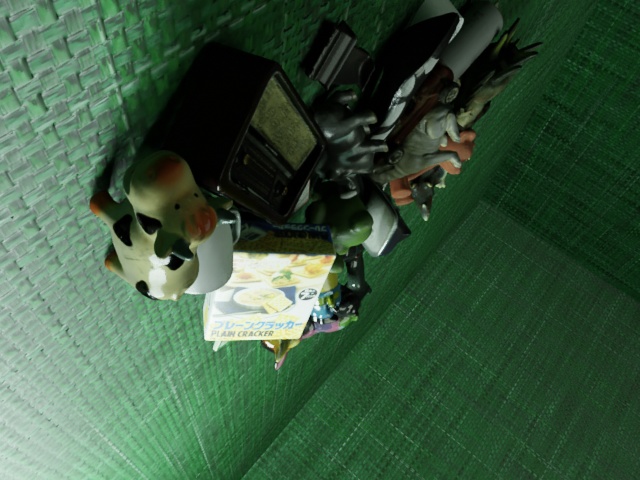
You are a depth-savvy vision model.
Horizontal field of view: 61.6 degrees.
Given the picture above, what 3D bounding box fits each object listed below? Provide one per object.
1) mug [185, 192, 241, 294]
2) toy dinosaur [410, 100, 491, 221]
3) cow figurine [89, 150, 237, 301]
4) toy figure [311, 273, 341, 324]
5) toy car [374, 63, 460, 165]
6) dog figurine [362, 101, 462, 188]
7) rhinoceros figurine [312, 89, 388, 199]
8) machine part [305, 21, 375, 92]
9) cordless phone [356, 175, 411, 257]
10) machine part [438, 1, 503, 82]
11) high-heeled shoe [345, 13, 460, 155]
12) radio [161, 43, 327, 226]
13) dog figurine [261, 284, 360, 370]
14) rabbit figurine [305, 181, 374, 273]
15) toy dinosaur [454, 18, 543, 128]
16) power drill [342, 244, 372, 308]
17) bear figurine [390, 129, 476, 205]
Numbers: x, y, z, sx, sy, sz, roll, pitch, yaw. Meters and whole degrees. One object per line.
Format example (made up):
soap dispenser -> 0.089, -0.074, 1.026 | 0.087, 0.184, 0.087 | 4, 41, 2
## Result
mug -> -0.134, -0.005, 0.639 | 0.109, 0.081, 0.107 | -33, 146, -36
toy dinosaur -> 0.309, -0.243, 1.326 | 0.405, 0.131, 0.192 | -57, 165, -9
cow figurine -> -0.149, -0.006, 0.510 | 0.085, 0.127, 0.194 | -45, 165, -35
toy figure -> 0.000, 0.086, 1.094 | 0.089, 0.082, 0.180 | -45, 135, -65
toy car -> 0.148, -0.218, 0.925 | 0.202, 0.089, 0.053 | -47, 150, 15
dog figurine -> 0.152, -0.183, 1.001 | 0.191, 0.121, 0.172 | -17, 124, 2
rhinoceros figurine -> 0.038, -0.133, 0.800 | 0.112, 0.073, 0.190 | -33, 149, -6
machine part -> 0.031, -0.232, 0.696 | 0.139, 0.039, 0.084 | -12, 131, -64
cordless phone -> 0.084, -0.071, 0.944 | 0.089, 0.147, 0.184 | -29, 142, 0
machine part -> 0.261, -0.360, 0.992 | 0.243, 0.079, 0.079 | -47, 163, -15
high-heeled shoe -> 0.137, -0.235, 0.860 | 0.249, 0.086, 0.145 | -38, 147, 9
radio -> -0.071, -0.099, 0.589 | 0.131, 0.073, 0.229 | -64, 163, -2
dog figurine -> -0.029, 0.192, 1.195 | 0.108, 0.192, 0.219 | 107, 9, -65
rabbit figurine -> -0.002, -0.003, 0.898 | 0.170, 0.159, 0.121 | -25, 120, -11
toy dinosaur -> 0.330, -0.329, 1.072 | 0.471, 0.105, 0.198 | -55, -173, -38
power drill -> 0.068, 0.063, 1.286 | 0.232, 0.086, 0.207 | -44, 134, -48
bear figurine -> 0.244, -0.159, 1.156 | 0.196, 0.132, 0.120 | -9, 170, 9
